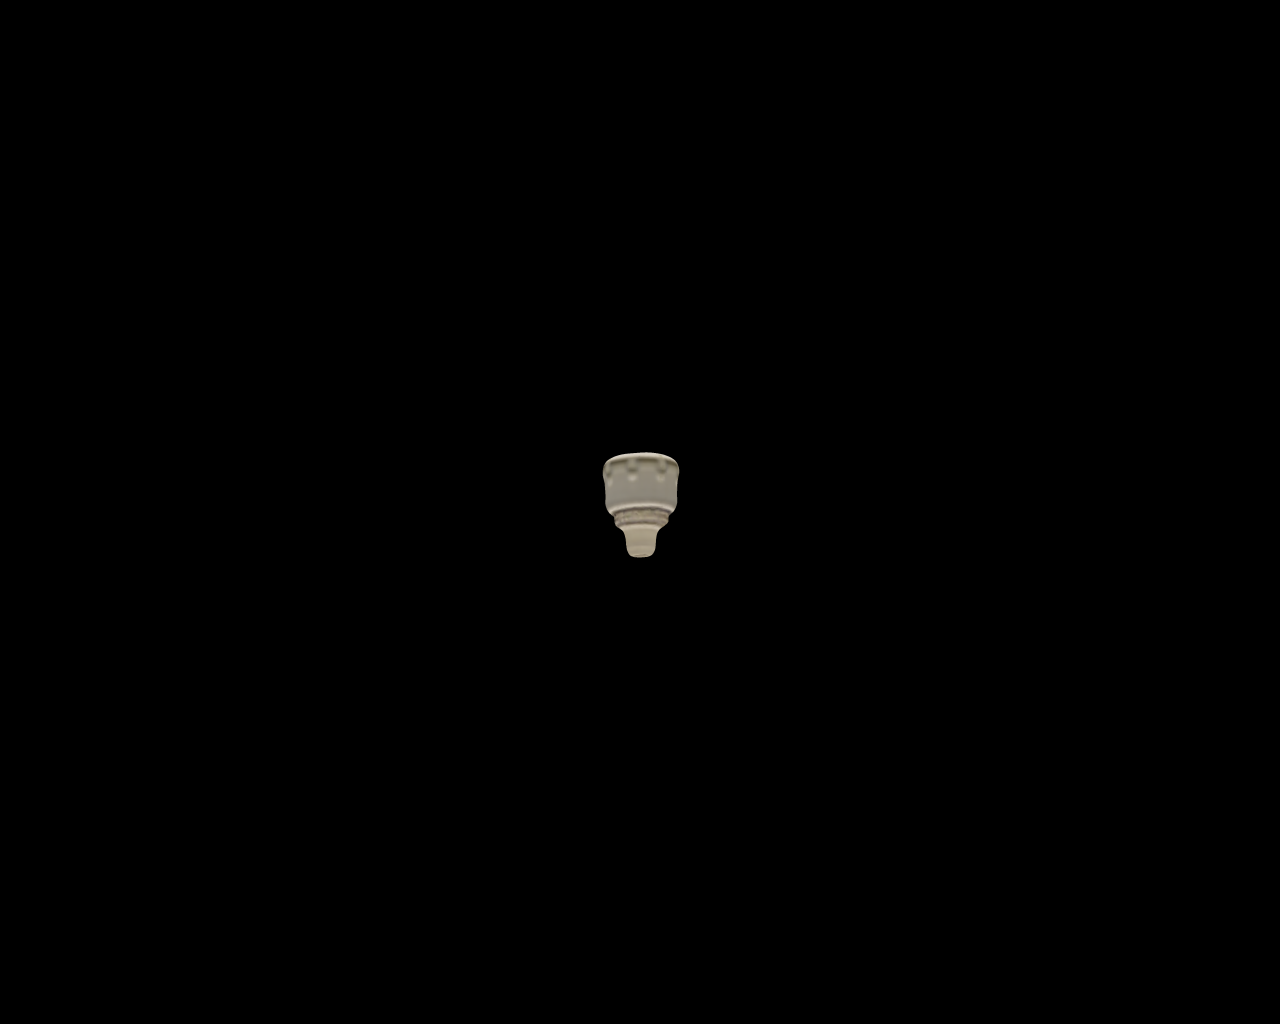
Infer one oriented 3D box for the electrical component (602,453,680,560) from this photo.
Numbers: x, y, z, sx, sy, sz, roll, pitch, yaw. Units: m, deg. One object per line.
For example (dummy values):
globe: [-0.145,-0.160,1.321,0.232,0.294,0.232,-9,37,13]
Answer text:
electrical component: [0.001,-0.003,0.650,0.048,0.062,0.048,0,-12,0]
